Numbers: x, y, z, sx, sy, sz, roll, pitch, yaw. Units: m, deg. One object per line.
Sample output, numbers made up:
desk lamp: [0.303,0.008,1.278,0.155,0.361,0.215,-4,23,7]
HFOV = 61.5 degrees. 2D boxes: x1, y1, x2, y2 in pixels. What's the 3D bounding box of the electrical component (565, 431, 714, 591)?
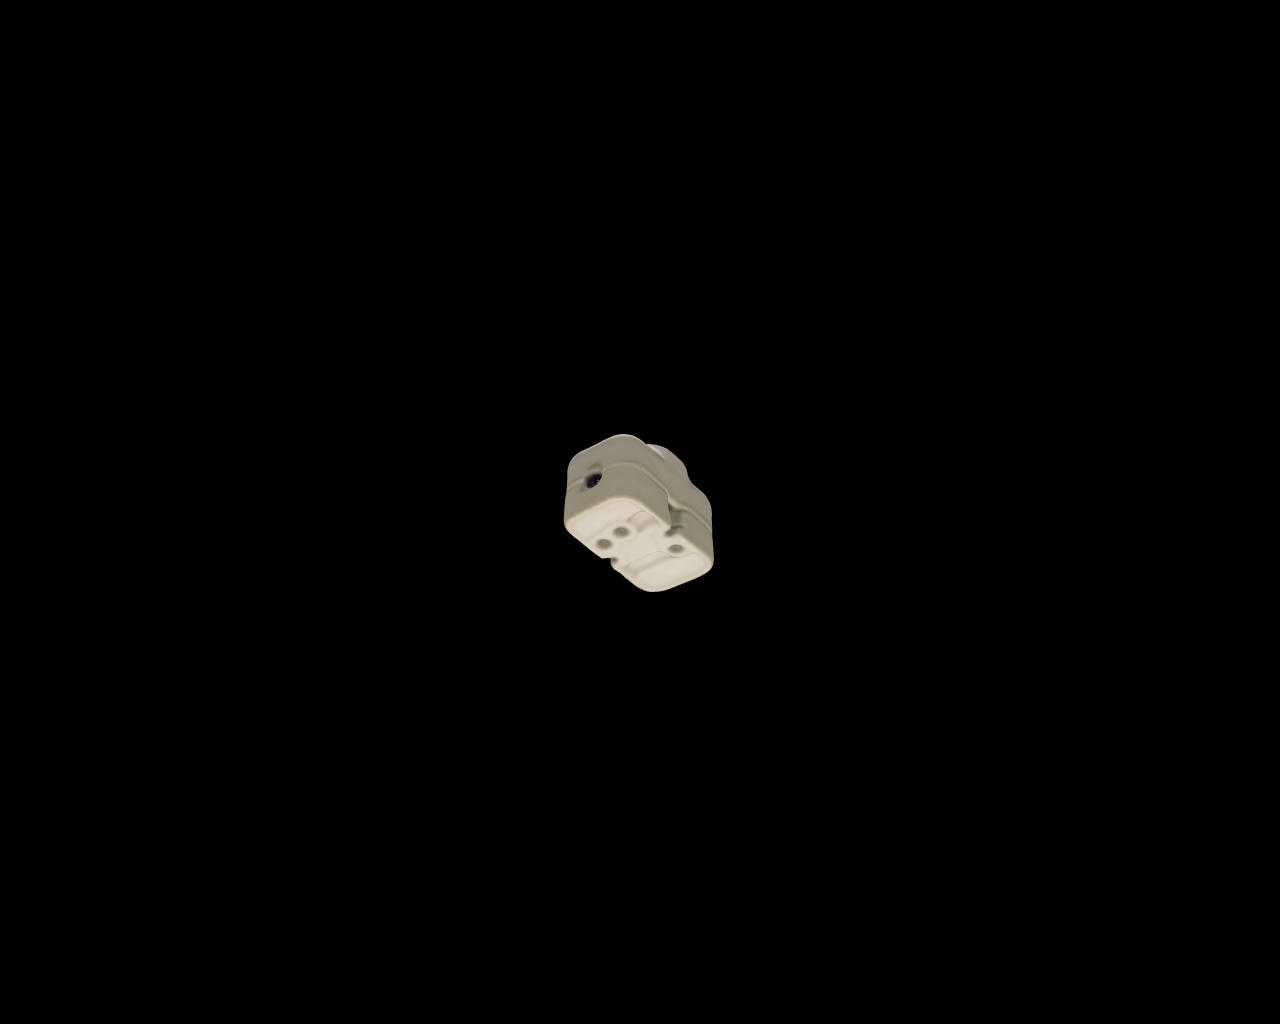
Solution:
electrical component: [0.001,-0.003,0.650,0.053,0.059,0.095,-25,-44,28]
